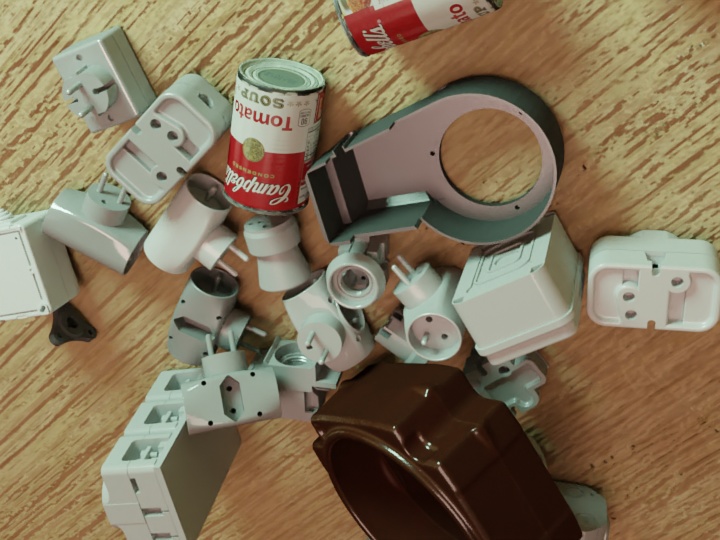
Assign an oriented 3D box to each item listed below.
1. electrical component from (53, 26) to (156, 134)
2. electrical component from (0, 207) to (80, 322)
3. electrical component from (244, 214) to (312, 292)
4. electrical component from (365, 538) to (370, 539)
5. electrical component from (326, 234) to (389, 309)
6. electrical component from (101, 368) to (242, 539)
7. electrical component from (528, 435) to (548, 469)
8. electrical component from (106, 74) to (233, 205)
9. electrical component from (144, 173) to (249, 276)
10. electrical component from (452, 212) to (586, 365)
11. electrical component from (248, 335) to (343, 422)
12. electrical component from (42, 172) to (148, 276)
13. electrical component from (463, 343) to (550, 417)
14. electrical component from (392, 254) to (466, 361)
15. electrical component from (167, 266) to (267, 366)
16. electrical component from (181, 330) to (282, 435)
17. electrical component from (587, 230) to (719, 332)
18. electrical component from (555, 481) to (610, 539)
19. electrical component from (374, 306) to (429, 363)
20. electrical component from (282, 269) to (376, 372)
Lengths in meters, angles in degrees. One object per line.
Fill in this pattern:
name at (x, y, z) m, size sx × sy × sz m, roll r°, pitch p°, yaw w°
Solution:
electrical component at (-0.203, -0.139, 0.824) m, size 0.047 × 0.076 × 0.065 m, roll -16°, pitch 113°, yaw 21°
electrical component at (-0.292, -0.011, 0.930) m, size 0.062 × 0.061 × 0.096 m, roll -9°, pitch 106°, yaw 19°
electrical component at (-0.068, -0.016, 0.877) m, size 0.045 × 0.045 × 0.055 m, roll -7°, pitch 116°, yaw 17°
electrical component at (0.053, 0.301, 1.013) m, size 0.078 × 0.057 × 0.113 m, roll -15°, pitch 113°, yaw 21°
electrical component at (0.000, 0.000, 0.862) m, size 0.048 × 0.055 × 0.066 m, roll 6°, pitch 119°, yaw 11°
electrical component at (-0.164, 0.162, 0.936) m, size 0.062 × 0.150 × 0.089 m, roll -6°, pitch 116°, yaw 15°
electrical component at (0.128, 0.172, 0.931) m, size 0.055 × 0.045 × 0.045 m, roll -29°, pitch 108°, yaw 25°
electrical component at (-0.146, -0.104, 0.840) m, size 0.054 × 0.059 × 0.095 m, roll 43°, pitch 119°, yaw -11°
electrical component at (-0.127, -0.026, 0.883) m, size 0.079 × 0.043 × 0.077 m, roll 39°, pitch 122°, yaw -2°
electrical component at (0.122, 0.013, 0.807) m, size 0.078 × 0.113 × 0.057 m, roll -24°, pitch 107°, yaw 24°
electrical component at (-0.055, 0.096, 0.937) m, size 0.081 × 0.042 × 0.063 m, roll 5°, pitch 120°, yaw 12°
electrical component at (-0.215, -0.046, 0.897) m, size 0.077 × 0.044 × 0.079 m, roll 28°, pitch 121°, yaw -3°
electrical component at (0.117, 0.083, 0.879) m, size 0.078 × 0.057 × 0.058 m, roll -33°, pitch 106°, yaw 27°
electrical component at (0.053, 0.021, 0.849) m, size 0.044 × 0.077 × 0.079 m, roll -35°, pitch 105°, yaw 28°
electrical component at (-0.119, 0.047, 0.925) m, size 0.079 × 0.043 × 0.077 m, roll 24°, pitch 121°, yaw 0°
electrical component at (-0.110, 0.090, 0.890) m, size 0.077 × 0.043 × 0.079 m, roll -10°, pitch 80°, yaw -10°
electrical component at (0.221, 0.007, 0.810) m, size 0.095 × 0.059 × 0.053 m, roll 3°, pitch 119°, yaw 12°
electrical component at (0.176, 0.223, 0.928) m, size 0.080 × 0.080 × 0.051 m, roll 8°, pitch 114°, yaw 9°
electrical component at (0.040, 0.057, 0.894) m, size 0.046 × 0.040 × 0.040 m, roll 35°, pitch 121°, yaw 0°
electrical component at (-0.029, 0.050, 0.882) m, size 0.044 × 0.079 × 0.077 m, roll -29°, pitch 106°, yaw 22°
